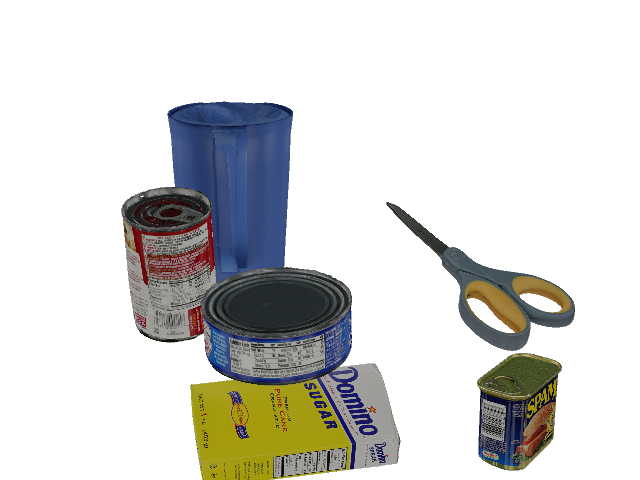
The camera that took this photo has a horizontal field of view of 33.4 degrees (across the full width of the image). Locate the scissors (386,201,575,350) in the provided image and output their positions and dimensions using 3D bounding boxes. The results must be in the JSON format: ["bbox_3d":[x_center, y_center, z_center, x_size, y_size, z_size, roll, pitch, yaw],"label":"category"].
[{"bbox_3d":[0.126,0.019,0.834,0.096,0.016,0.202,-3,33,-15],"label":"scissors"}]

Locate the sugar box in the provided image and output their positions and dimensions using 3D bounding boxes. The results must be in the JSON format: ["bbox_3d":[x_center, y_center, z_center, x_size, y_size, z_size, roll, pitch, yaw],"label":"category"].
[{"bbox_3d":[-0.024,0.164,0.958,0.176,0.048,0.093,-8,43,-7],"label":"sugar box"}]

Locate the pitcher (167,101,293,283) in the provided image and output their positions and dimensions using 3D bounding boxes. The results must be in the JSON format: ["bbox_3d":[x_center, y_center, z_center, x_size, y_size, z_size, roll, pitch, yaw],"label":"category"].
[{"bbox_3d":[-0.096,-0.025,1.161,0.145,0.243,0.148,16,24,39],"label":"pitcher"}]

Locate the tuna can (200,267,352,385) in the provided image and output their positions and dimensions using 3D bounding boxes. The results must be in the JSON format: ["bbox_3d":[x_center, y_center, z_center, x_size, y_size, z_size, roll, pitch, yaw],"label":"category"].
[{"bbox_3d":[-0.024,0.048,0.608,0.086,0.034,0.086,-2,23,0],"label":"tuna can"}]

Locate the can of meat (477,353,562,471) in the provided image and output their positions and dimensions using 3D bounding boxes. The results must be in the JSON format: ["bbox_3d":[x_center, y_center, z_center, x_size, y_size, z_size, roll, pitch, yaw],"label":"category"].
[{"bbox_3d":[0.199,0.172,1.075,0.058,0.084,0.101,12,22,34],"label":"can of meat"}]

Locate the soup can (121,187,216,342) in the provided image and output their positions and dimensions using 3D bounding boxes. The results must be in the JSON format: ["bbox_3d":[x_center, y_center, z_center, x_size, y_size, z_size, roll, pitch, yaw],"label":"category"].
[{"bbox_3d":[-0.114,0.019,0.823,0.068,0.102,0.068,-1,29,0],"label":"soup can"}]
